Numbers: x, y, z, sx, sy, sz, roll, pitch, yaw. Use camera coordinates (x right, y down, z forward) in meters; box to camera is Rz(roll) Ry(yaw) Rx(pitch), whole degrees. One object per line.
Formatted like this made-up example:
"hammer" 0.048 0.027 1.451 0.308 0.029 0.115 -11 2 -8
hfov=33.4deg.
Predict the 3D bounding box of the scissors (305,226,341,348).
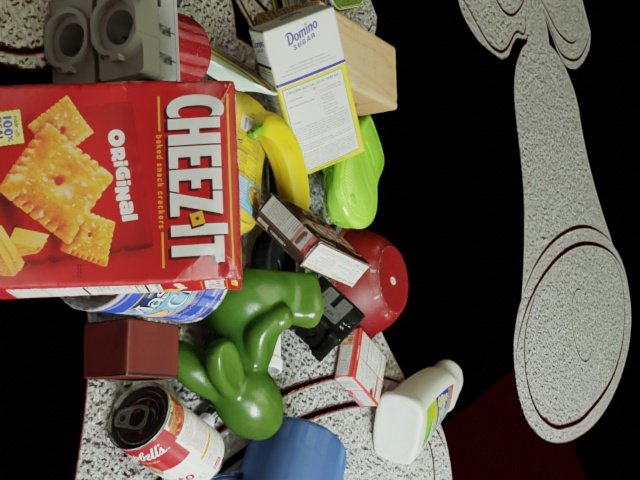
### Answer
"scissors" 0.006 0.059 1.346 0.201 0.016 0.096 -51 126 -51

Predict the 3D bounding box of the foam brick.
"foam brick" -0.173 0.102 0.978 0.078 0.053 0.051 17 69 -60

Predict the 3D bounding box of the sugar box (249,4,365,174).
"sugar box" -0.014 -0.169 1.207 0.093 0.048 0.176 -24 115 -21

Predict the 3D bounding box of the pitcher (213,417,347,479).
"pitcher" -0.056 0.299 1.082 0.242 0.145 0.149 -72 155 -43

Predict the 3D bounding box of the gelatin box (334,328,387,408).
"gelatin box" 0.053 0.167 1.395 0.089 0.030 0.073 52 41 -46

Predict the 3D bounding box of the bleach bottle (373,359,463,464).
"bleach bottle" 0.153 0.223 1.517 0.250 0.068 0.102 -30 130 -61

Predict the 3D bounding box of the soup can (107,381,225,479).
"soup can" -0.142 0.185 0.998 0.102 0.069 0.068 50 43 -46

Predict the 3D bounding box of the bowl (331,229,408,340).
"bowl" 0.075 0.056 1.435 0.161 0.055 0.162 20 66 -58

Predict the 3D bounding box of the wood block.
"wood block" 0.012 -0.222 1.346 0.205 0.091 0.090 14 73 -60

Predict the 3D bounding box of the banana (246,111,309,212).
"banana" -0.043 -0.078 1.166 0.069 0.037 0.197 -61 150 -27

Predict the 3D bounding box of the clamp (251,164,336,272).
"clamp" -0.035 0.009 1.265 0.164 0.036 0.210 52 41 -45

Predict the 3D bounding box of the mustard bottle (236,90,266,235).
"mustard bottle" -0.101 -0.062 1.138 0.096 0.058 0.191 34 54 -51

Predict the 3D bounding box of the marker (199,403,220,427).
"marker" -0.108 0.178 1.111 0.121 0.020 0.020 -43 121 -56

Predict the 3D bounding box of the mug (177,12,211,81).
"mug" -0.166 -0.192 1.035 0.117 0.093 0.081 49 19 15

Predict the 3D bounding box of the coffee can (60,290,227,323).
"coffee can" -0.160 0.019 0.966 0.140 0.103 0.103 16 69 -59

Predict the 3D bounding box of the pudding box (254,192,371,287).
"pudding box" -0.008 0.001 1.149 0.039 0.090 0.113 -53 147 10

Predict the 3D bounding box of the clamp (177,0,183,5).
"clamp" -0.145 -0.285 1.103 0.171 0.039 0.120 -7 77 -66

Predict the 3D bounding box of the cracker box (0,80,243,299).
"cracker box" -0.171 -0.040 0.849 0.072 0.213 0.164 115 -28 -81

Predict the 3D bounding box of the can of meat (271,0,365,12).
"can of meat" -0.001 -0.309 1.348 0.101 0.084 0.057 -31 111 -59
